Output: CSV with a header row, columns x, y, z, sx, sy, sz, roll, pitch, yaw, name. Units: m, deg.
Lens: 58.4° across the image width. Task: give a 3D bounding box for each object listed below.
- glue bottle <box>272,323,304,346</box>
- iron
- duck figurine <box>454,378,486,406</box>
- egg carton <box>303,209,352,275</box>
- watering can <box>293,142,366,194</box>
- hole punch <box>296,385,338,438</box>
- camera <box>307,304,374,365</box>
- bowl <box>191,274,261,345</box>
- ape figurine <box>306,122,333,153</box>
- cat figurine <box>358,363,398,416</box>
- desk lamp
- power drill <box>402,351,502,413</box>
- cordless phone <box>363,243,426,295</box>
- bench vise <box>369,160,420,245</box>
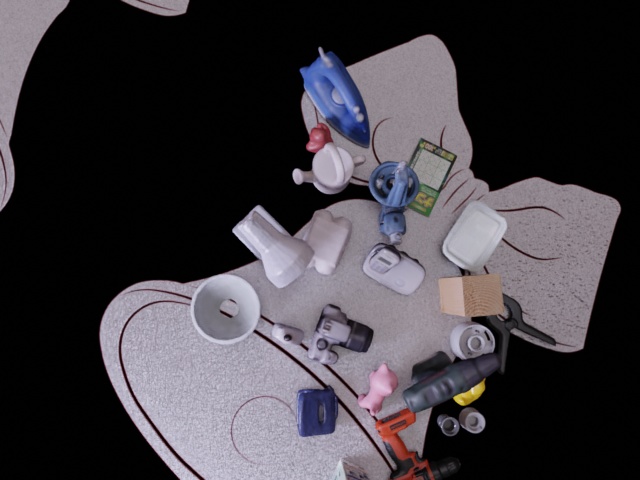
x,y,z,sx,sy,sz,roll,pitch,yaw,name
-0.076,0.223,1.337,0.078,0.173,0.037,19,85,-1,glue bottle
0.058,-0.352,1.407,0.118,0.141,0.258,-33,87,-5,iron
0.369,0.357,1.390,0.077,0.086,0.104,32,85,1,duck figurine
0.013,0.005,1.411,0.107,0.069,0.150,21,85,-1,egg carton
0.025,-0.170,1.364,0.173,0.194,0.101,-39,88,-5,watering can
-0.006,0.409,1.366,0.101,0.091,0.109,-1,85,-2,hole punch
0.053,0.239,1.378,0.137,0.100,0.143,19,85,-1,camera
-0.224,0.165,1.384,0.167,0.074,0.167,0,85,-3,bowl
-0.002,-0.254,1.421,0.078,0.092,0.076,-43,88,-5,ape figurine
0.145,0.358,1.364,0.067,0.117,0.128,24,85,0,cat figurine
-0.116,0.010,1.333,0.203,0.213,0.118,44,85,2,desk lamp
0.291,0.316,1.329,0.229,0.208,0.075,-29,87,-5,power drill
0.184,0.065,1.356,0.147,0.185,0.094,27,85,0,cordless phone
0.191,-0.101,1.353,0.121,0.219,0.207,-20,86,-4,bench vise
